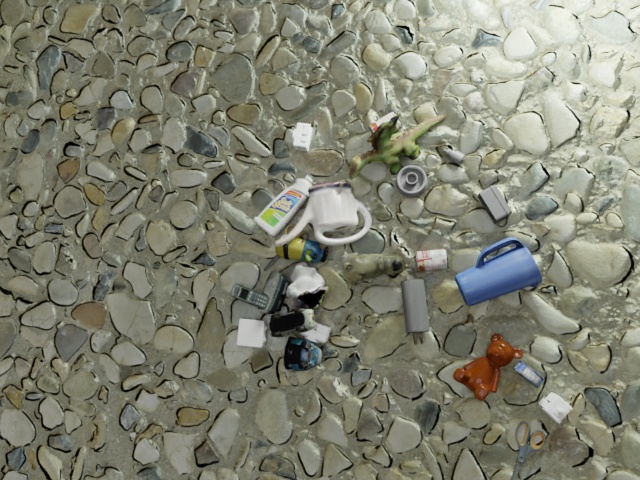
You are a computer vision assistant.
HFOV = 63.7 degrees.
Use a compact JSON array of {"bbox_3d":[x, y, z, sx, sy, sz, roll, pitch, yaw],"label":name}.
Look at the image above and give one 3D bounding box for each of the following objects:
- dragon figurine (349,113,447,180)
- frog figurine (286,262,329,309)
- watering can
[{"bbox_3d":[0.254,-0.337,1.712,0.410,0.240,0.123,-41,72,3],"label":"dragon figurine"},{"bbox_3d":[-0.054,0.155,1.747,0.138,0.120,0.162,-27,41,-11],"label":"frog figurine"},{"bbox_3d":[0.005,-0.088,1.745,0.348,0.102,0.227,-6,75,-14],"label":"watering can"}]
